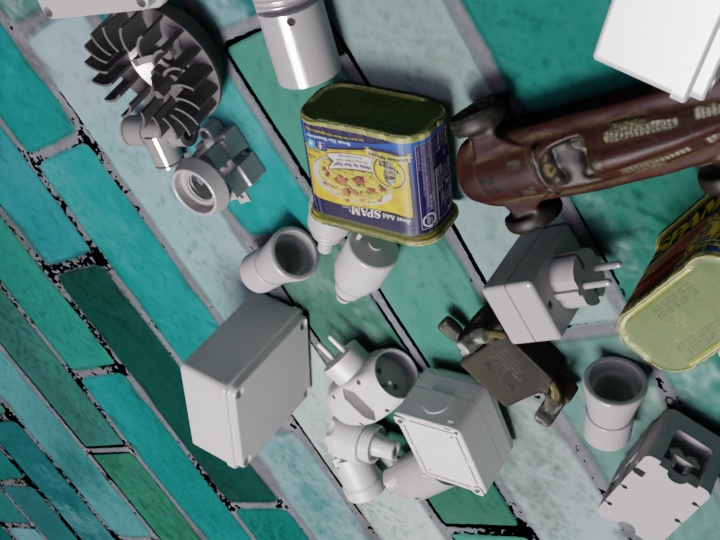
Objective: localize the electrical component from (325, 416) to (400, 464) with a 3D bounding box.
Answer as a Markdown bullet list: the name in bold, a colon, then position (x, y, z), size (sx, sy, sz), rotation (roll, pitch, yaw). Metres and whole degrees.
- **electrical component**: position (0.004, 0.150, 0.946), size (0.062, 0.043, 0.043), rotation (14, 134, 27)

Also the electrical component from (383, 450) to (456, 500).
- **electrical component**: position (0.053, 0.176, 0.931), size (0.043, 0.043, 0.081), rotation (44, 141, -5)

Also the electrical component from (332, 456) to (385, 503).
- **electrical component**: position (-0.002, 0.184, 0.986), size (0.040, 0.040, 0.046), rotation (-3, 120, 40)

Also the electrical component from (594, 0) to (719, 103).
- **electrical component**: position (0.163, -0.150, 0.485), size (0.056, 0.108, 0.108), rotation (29, 140, 17)

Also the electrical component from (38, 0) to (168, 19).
- **electrical component**: position (-0.175, -0.217, 0.728), size (0.113, 0.057, 0.078), rotation (5, 129, 35)

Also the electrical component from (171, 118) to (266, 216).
- **electrical component**: position (-0.110, -0.073, 0.814), size (0.048, 0.055, 0.066), rotation (-13, 118, 44)

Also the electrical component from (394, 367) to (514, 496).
- **electrical component**: position (0.080, 0.129, 0.855), size (0.062, 0.061, 0.096), rotation (11, 140, 37)

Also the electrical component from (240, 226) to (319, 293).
- **electrical component**: position (-0.068, -0.005, 0.858), size (0.044, 0.044, 0.065), rotation (49, 145, -11)

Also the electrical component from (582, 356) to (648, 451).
- **electrical component**: position (0.178, 0.098, 0.762), size (0.044, 0.044, 0.065), rotation (20, 142, 23)

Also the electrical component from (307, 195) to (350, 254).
- **electrical component**: position (-0.022, -0.035, 0.798), size (0.035, 0.035, 0.061), rotation (29, 142, 13)

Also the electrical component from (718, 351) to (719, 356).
- **electrical component**: position (0.242, 0.037, 0.651), size (0.043, 0.043, 0.062), rotation (38, 142, 2)

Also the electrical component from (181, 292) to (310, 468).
- **electrical component**: position (-0.095, 0.093, 0.919), size (0.056, 0.108, 0.108), rotation (24, 138, 23)

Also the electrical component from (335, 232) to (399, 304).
- **electrical component**: position (0.000, 0.000, 0.809), size (0.040, 0.040, 0.078), rotation (36, 141, 4)

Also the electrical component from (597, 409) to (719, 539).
- **electrical component**: position (0.216, 0.145, 0.764), size (0.050, 0.055, 0.089), rotation (32, 141, 10)

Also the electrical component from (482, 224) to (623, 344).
- **electrical component**: position (0.132, 0.007, 0.691), size (0.077, 0.065, 0.047), rotation (-11, 120, 44)

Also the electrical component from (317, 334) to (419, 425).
- **electrical component**: position (-0.003, 0.084, 0.888), size (0.079, 0.043, 0.077), rotation (45, 141, -7)

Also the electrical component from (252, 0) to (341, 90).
- **electrical component**: position (-0.043, -0.162, 0.687), size (0.043, 0.043, 0.081), rotation (9, 132, 32)
